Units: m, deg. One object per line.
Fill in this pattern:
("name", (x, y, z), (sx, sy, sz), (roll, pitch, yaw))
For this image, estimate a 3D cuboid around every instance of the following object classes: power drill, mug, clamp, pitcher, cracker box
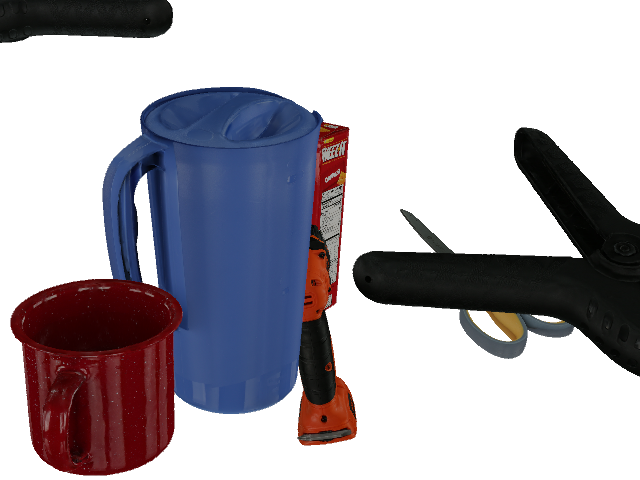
("power drill", (-0.008, 0.086, 1.027), (0.057, 0.187, 0.184), (-9, 18, 4))
("mug", (-0.125, 0.082, 0.589), (0.093, 0.081, 0.117), (4, 23, 5))
("clamp", (-0.175, -0.138, 0.614), (0.171, 0.039, 0.120), (-5, 22, -11))
("pitcher", (-0.078, 0.013, 0.829), (0.149, 0.243, 0.145), (3, 26, 3))
("cracker box", (-0.060, -0.034, 1.217), (0.164, 0.214, 0.072), (14, 22, 26))
("clamp", (0.131, 0.021, 0.507), (0.164, 0.036, 0.210), (-32, 48, -33))

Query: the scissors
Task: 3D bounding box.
("scissors", (0.132, 0.026, 0.846), (0.096, 0.016, 0.202), (-1, 32, -11))
